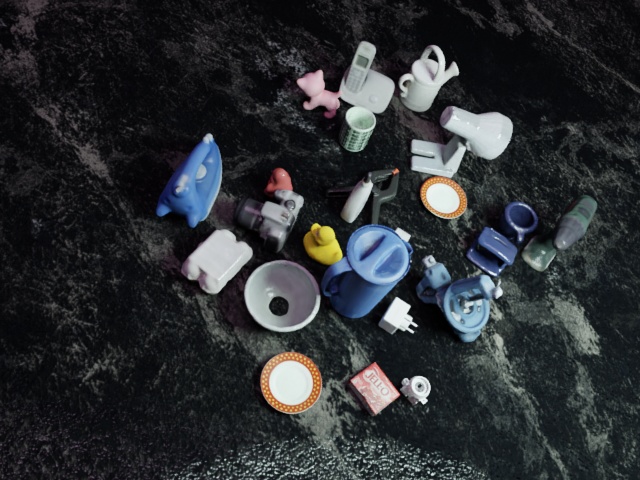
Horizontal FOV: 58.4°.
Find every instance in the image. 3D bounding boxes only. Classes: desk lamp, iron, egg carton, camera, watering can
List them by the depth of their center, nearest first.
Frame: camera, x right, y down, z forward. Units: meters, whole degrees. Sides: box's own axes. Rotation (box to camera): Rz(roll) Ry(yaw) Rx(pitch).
[{"bbox_3d":[-0.229,0.047,1.276,0.107,0.069,0.150,36,60,7],"label":"egg carton"},{"bbox_3d":[-0.288,-0.165,1.334,0.118,0.141,0.258,19,59,-3],"label":"iron"},{"bbox_3d":[-0.124,-0.065,1.343,0.137,0.100,0.143,24,59,0],"label":"camera"},{"bbox_3d":[0.366,-0.260,1.502,0.203,0.213,0.118,8,60,-9],"label":"desk lamp"},{"bbox_3d":[0.305,-0.465,1.610,0.173,0.194,0.101,-35,74,-27],"label":"watering can"}]

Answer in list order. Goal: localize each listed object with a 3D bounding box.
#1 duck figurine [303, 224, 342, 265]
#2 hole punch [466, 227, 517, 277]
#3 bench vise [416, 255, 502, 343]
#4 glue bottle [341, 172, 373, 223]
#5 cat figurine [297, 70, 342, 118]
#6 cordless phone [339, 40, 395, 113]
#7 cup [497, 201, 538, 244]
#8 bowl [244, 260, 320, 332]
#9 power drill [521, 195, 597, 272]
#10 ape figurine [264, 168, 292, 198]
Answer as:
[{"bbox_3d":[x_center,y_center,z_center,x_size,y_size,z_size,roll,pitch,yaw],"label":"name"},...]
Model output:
[{"bbox_3d":[0.012,0.005,1.347,0.104,0.086,0.078,44,61,12],"label":"duck figurine"},{"bbox_3d":[0.438,0.019,1.440,0.108,0.091,0.101,36,60,7],"label":"hole punch"},{"bbox_3d":[0.304,0.118,1.279,0.207,0.219,0.122,37,60,8],"label":"bench vise"},{"bbox_3d":[0.098,-0.112,1.381,0.037,0.173,0.078,35,60,7],"label":"glue bottle"},{"bbox_3d":[-0.001,-0.404,1.547,0.128,0.117,0.067,19,59,-3],"label":"cat figurine"},{"bbox_3d":[0.140,-0.447,1.565,0.147,0.185,0.094,20,59,-2],"label":"cordless phone"},{"bbox_3d":[0.499,-0.028,1.478,0.092,0.095,0.118,14,60,-6],"label":"cup"},{"bbox_3d":[-0.087,0.134,1.260,0.167,0.074,0.167,6,61,-10],"label":"bowl"},{"bbox_3d":[0.594,-0.009,1.425,0.075,0.208,0.230,41,61,10],"label":"power drill"},{"bbox_3d":[-0.100,-0.143,1.397,0.078,0.092,0.076,-36,75,-27],"label":"ape figurine"}]
